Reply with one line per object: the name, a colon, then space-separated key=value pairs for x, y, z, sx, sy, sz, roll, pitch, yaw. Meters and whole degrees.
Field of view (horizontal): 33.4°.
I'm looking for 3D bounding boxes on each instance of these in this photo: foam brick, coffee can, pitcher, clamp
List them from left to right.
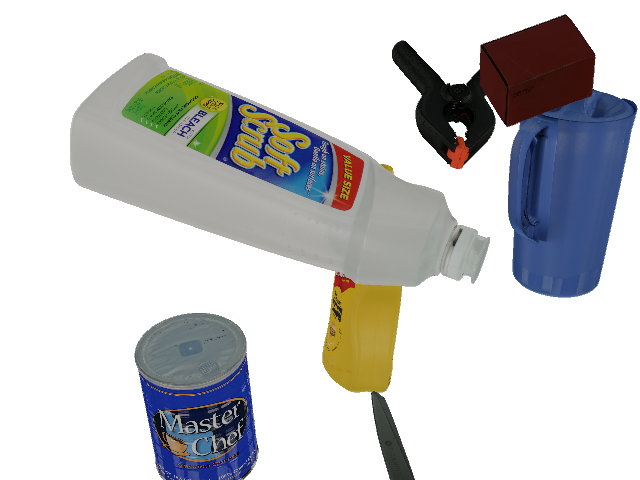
coffee can: x=-0.115 y=0.155 z=1.014 sx=0.103 sy=0.140 sz=0.103 roll=-3 pitch=34 yaw=2
clamp: x=0.124 y=-0.144 z=1.072 sx=0.120 sy=0.039 sz=0.171 roll=8 pitch=45 yaw=6
foam brick: x=0.175 y=-0.138 z=0.864 sx=0.078 sy=0.051 sz=0.053 roll=-20 pitch=-34 yaw=-5
pitcher: x=0.288 y=-0.055 z=1.280 sx=0.149 sy=0.243 sz=0.145 roll=2 pitch=26 yaw=1

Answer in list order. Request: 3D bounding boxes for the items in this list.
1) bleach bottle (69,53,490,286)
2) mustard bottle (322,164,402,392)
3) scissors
bleach bottle: x=-0.019 y=-0.035 z=0.640 sx=0.251 sy=0.068 sz=0.102 roll=20 pitch=40 yaw=15
mustard bottle: x=0.042 y=0.028 z=0.925 sx=0.058 sy=0.192 sz=0.096 roll=3 pitch=18 yaw=-12
scissors: x=0.069 y=0.154 z=0.597 sx=0.096 sy=0.016 sz=0.201 roll=7 pitch=31 yaw=3
